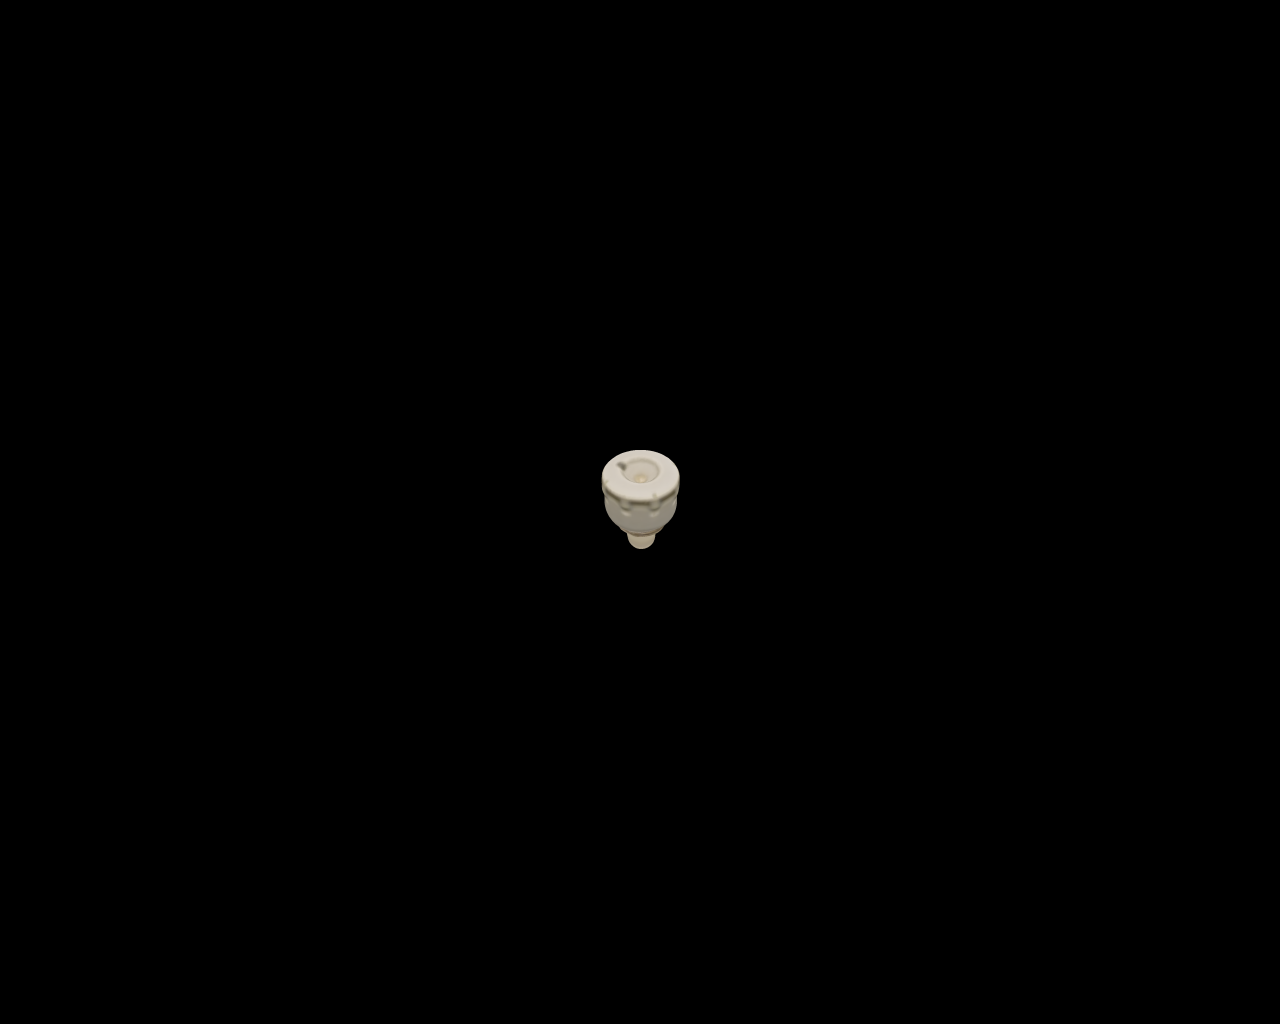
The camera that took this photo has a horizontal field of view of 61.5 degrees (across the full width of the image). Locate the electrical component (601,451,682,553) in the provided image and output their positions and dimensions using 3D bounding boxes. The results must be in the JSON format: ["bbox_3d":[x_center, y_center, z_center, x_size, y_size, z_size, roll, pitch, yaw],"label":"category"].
[{"bbox_3d":[0.001,-0.003,0.650,0.048,0.062,0.048,0,43,0],"label":"electrical component"}]
